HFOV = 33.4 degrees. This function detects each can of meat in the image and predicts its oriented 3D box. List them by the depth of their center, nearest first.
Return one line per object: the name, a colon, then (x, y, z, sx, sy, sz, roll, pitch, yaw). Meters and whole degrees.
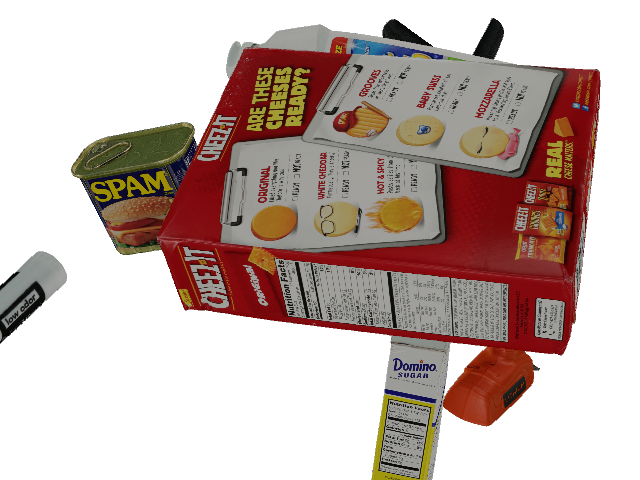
can of meat: (-0.136, -0.040, 0.862, 0.102, 0.084, 0.057, -8, 35, 19)

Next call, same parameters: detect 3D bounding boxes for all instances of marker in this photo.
marker: (-0.152, 0.048, 0.446, 0.020, 0.020, 0.121, 0, 36, 38)

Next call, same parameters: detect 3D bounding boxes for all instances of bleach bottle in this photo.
bleach bottle: (0.049, -0.099, 0.783, 0.251, 0.102, 0.068, 15, -27, 13)

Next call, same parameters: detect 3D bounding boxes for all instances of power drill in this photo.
power drill: (0.156, 0.070, 0.956, 0.057, 0.188, 0.184, 23, 34, 31)

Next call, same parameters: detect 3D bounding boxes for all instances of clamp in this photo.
clamp: (0.121, -0.154, 0.994, 0.120, 0.171, 0.039, -1, -44, -1)

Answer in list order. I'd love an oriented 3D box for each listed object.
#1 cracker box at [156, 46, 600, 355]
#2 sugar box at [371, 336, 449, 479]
cracker box: (0.040, -0.028, 0.596, 0.214, 0.164, 0.072, 5, -42, 15)
sugar box: (0.068, 0.127, 0.794, 0.048, 0.176, 0.093, 8, 28, 10)
